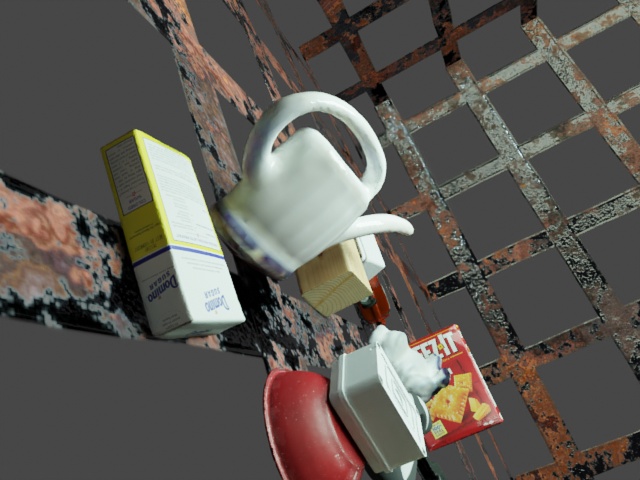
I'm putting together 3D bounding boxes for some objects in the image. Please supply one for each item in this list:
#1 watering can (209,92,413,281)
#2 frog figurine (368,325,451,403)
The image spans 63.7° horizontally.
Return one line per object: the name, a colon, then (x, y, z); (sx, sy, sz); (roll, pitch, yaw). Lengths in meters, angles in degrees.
watering can: (0.002, -0.033, 0.656); (0.106, 0.224, 0.341); (49, 1, 40)
frog figurine: (0.161, 0.250, 1.027); (0.159, 0.120, 0.140); (25, 28, -4)
